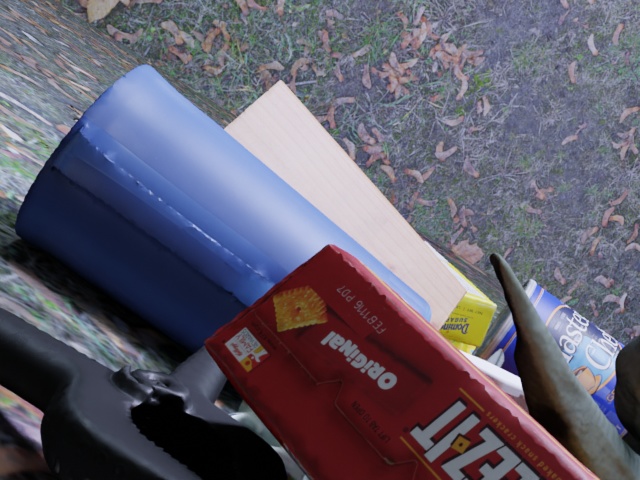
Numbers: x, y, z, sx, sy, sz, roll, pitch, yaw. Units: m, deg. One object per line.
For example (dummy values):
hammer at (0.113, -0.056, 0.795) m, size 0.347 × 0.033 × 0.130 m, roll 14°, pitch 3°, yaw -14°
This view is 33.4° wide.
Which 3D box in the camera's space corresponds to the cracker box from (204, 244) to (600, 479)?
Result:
cracker box at (0.063, 0.120, 0.412) m, size 0.164 × 0.072 × 0.213 m, roll 42°, pitch -12°, yaw 47°

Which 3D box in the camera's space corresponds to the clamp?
clamp at (-0.066, 0.072, 0.430) m, size 0.164 × 0.036 × 0.210 m, roll 17°, pitch 9°, yaw -40°

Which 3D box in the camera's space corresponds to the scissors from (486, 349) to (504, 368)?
scissors at (0.096, 0.131, 0.683) m, size 0.201 × 0.016 × 0.096 m, roll -16°, pitch 59°, yaw -49°

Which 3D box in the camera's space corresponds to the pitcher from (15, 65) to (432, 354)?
pitcher at (-0.055, 0.014, 0.650) m, size 0.243 × 0.145 × 0.149 m, roll 37°, pitch 43°, yaw 1°

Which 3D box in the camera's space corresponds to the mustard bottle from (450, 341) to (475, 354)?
mustard bottle at (0.161, 0.143, 1.022) m, size 0.096 × 0.058 × 0.191 m, roll 42°, pitch 6°, yaw -5°

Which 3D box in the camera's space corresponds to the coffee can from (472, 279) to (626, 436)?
coffee can at (0.206, 0.115, 0.907) m, size 0.140 × 0.103 × 0.102 m, roll 36°, pitch 7°, yaw 6°

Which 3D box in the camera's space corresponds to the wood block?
wood block at (-0.005, 0.000, 0.774) m, size 0.206 × 0.090 × 0.091 m, roll 48°, pitch -39°, yaw -6°

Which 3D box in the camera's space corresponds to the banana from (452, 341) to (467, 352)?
banana at (0.092, 0.111, 0.909) m, size 0.037 × 0.069 × 0.197 m, roll -2°, pitch 0°, yaw 21°

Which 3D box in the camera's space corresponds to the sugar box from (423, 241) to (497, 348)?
sugar box at (0.076, 0.034, 0.936) m, size 0.093 × 0.048 × 0.176 m, roll 16°, pitch 10°, yaw -17°
